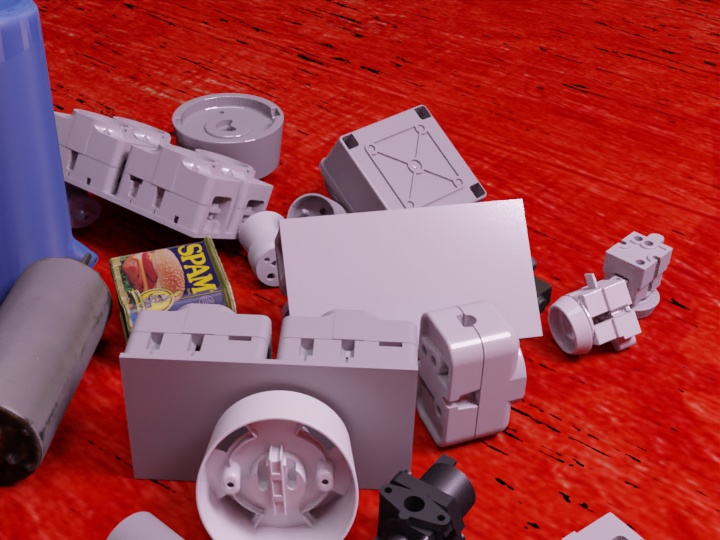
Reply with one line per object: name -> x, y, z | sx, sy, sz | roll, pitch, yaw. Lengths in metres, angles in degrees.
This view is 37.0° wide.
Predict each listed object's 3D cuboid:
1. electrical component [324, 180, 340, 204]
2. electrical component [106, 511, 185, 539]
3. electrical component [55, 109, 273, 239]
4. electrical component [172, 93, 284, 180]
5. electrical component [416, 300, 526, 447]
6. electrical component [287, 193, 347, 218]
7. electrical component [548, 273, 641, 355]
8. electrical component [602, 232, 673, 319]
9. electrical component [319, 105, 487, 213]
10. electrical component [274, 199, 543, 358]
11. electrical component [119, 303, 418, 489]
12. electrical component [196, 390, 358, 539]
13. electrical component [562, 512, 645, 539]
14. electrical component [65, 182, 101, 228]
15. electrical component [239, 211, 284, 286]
electrical component -> -0.001, -0.089, 1.022 | 0.055, 0.055, 0.047 | 24, 43, 28
electrical component -> -0.110, 0.181, 0.632 | 0.081, 0.043, 0.043 | 27, 42, 32
electrical component -> -0.183, -0.088, 0.958 | 0.186, 0.060, 0.105 | 23, 10, 23
electrical component -> -0.129, -0.124, 1.059 | 0.108, 0.060, 0.108 | 2, 34, -1
electrical component -> 0.077, 0.072, 0.754 | 0.059, 0.095, 0.053 | -11, 37, -18
electrical component -> -0.032, -0.041, 0.943 | 0.043, 0.043, 0.081 | 10, -1, 12
electrical component -> 0.182, 0.038, 0.846 | 0.055, 0.066, 0.048 | -20, 5, -16
electrical component -> 0.227, 0.007, 0.891 | 0.048, 0.055, 0.066 | 29, 43, 34
electrical component -> 0.038, -0.079, 0.966 | 0.109, 0.056, 0.108 | -26, 77, -34
electrical component -> 0.034, 0.011, 0.821 | 0.186, 0.105, 0.060 | -5, -9, -10
electrical component -> -0.057, 0.084, 0.721 | 0.186, 0.105, 0.060 | 2, 34, 1
electrical component -> -0.051, 0.128, 0.670 | 0.099, 0.099, 0.064 | 1, 28, -1
electrical component -> 0.093, 0.203, 0.569 | 0.150, 0.089, 0.062 | -22, 41, -30
electrical component -> -0.271, -0.063, 0.980 | 0.043, 0.043, 0.081 | -28, 45, -36
electrical component -> -0.076, -0.018, 0.922 | 0.045, 0.045, 0.055 | -10, 37, -16
